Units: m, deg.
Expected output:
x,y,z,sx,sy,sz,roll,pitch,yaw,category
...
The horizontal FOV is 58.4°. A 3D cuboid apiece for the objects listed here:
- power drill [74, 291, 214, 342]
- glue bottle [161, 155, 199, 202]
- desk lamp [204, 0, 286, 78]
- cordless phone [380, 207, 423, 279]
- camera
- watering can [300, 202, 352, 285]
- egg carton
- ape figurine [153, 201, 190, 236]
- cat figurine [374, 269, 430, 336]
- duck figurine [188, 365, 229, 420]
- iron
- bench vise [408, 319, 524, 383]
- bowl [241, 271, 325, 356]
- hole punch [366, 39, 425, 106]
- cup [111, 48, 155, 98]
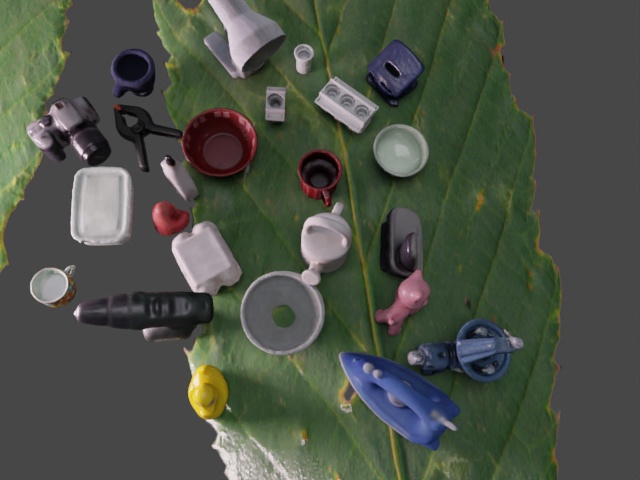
x,y,z,sx,sy,sz,roll,pitch,yaw,category
-0.309,0.142,1.070,0.229,0.208,0.075,-5,75,-4,power drill
-0.292,-0.136,1.164,0.078,0.173,0.037,44,77,9,glue bottle
-0.171,-0.439,1.233,0.118,0.213,0.203,-38,80,-12,desk lamp
0.178,-0.005,1.149,0.094,0.185,0.147,-1,75,-3,cordless phone
-0.521,-0.219,1.212,0.143,0.101,0.136,-38,80,-12,camera
0.013,0.005,1.133,0.101,0.194,0.173,-1,75,-3,watering can
-0.234,0.041,1.174,0.107,0.069,0.150,-31,79,-11,egg carton
-0.315,-0.052,1.182,0.077,0.092,0.076,41,77,8,ape figurine
0.173,0.125,1.149,0.067,0.118,0.128,40,76,8,cat figurine
-0.218,0.292,1.098,0.077,0.086,0.104,-7,75,-5,duck figurine
0.147,0.289,1.090,0.258,0.141,0.119,34,76,6,iron
0.281,0.221,1.076,0.207,0.220,0.121,-23,77,-9,bench vise
-0.074,0.150,1.150,0.167,0.075,0.167,1,75,-3,bowl
0.169,-0.379,1.299,0.101,0.091,0.108,-40,80,-12,hole punch
-0.406,-0.346,1.256,0.091,0.095,0.118,27,75,5,cup
